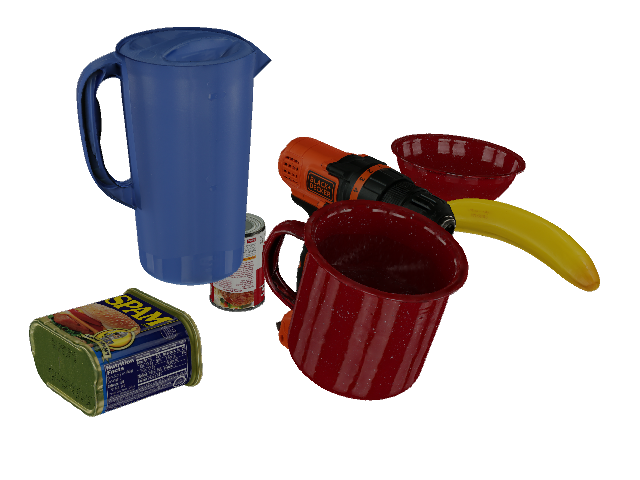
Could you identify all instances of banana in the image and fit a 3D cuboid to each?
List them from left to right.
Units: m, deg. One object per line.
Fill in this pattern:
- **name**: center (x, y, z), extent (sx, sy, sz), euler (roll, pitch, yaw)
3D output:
- **banana**: center (0.185, -0.003, 1.041), extent (0.198, 0.069, 0.037), euler (18, -28, 27)

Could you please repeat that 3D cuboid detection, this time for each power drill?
- **power drill**: center (0.030, 0.022, 0.879), extent (0.057, 0.188, 0.185), euler (-12, 29, -38)

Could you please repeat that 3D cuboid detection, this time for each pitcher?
- **pitcher**: center (-0.140, -0.081, 1.056), extent (0.149, 0.243, 0.144), euler (12, 28, 19)

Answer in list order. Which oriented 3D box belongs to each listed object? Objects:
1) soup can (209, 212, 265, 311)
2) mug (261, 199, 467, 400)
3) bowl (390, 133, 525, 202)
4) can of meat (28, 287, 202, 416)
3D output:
- **soup can**: center (-0.100, 0.025, 1.280), extent (0.068, 0.102, 0.068), euler (2, 25, -1)
- **mug**: center (0.017, 0.031, 0.608), extent (0.117, 0.082, 0.093), euler (25, 35, 15)
- **bowl**: center (0.161, -0.079, 1.280), extent (0.162, 0.055, 0.162), euler (6, 22, -3)
- **can of meat**: center (-0.148, 0.079, 0.763), extent (0.083, 0.057, 0.102), euler (-16, 23, -38)
